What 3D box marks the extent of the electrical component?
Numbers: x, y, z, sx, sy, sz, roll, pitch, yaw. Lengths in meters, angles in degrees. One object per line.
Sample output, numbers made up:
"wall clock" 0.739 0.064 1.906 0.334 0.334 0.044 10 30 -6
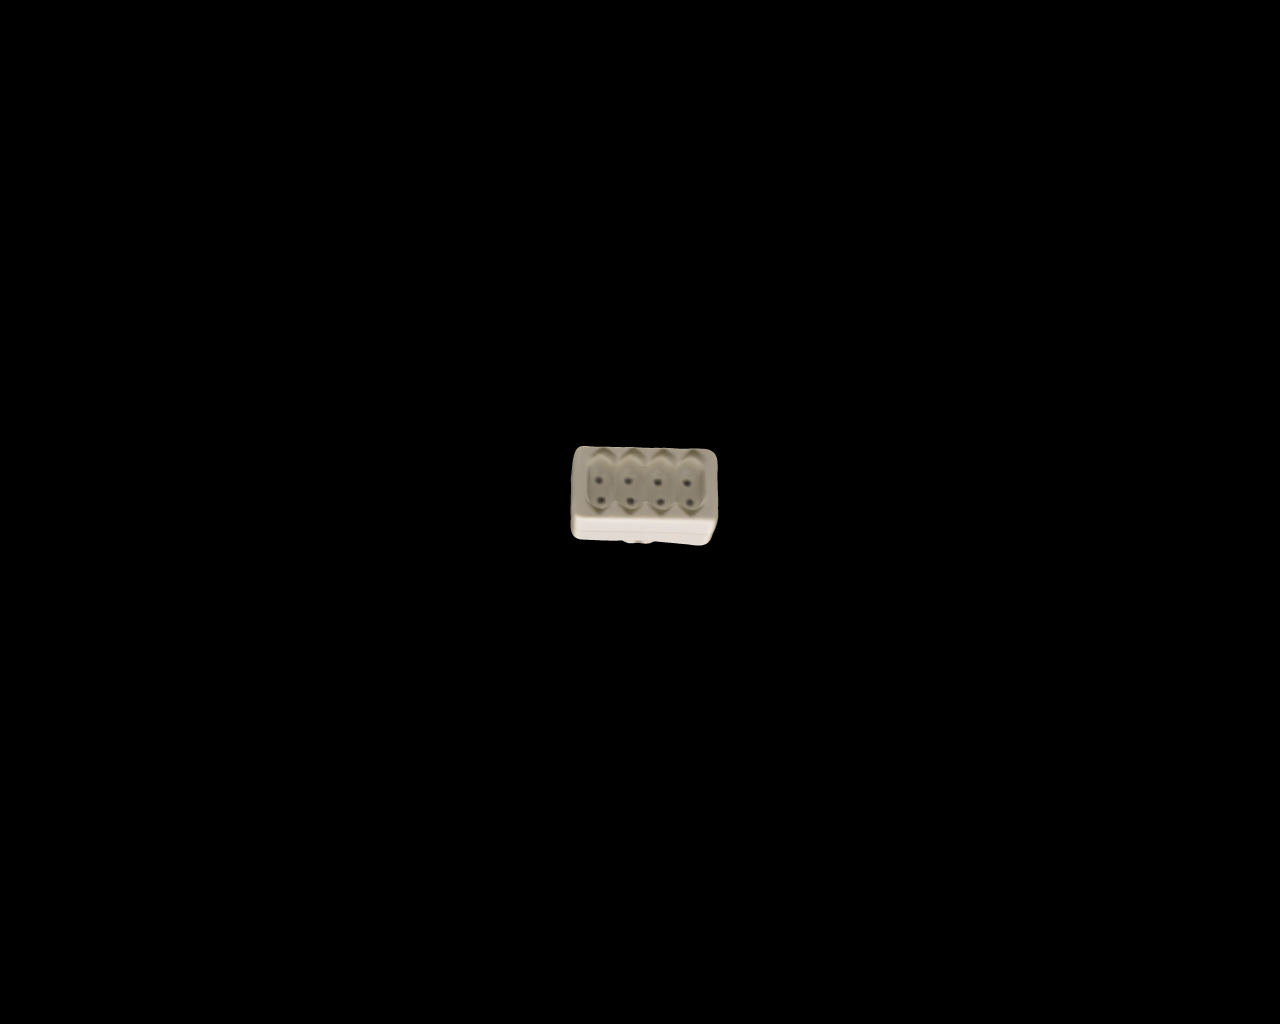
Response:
"electrical component" 0.001 -0.003 0.650 0.083 0.047 0.075 2 -23 -5
